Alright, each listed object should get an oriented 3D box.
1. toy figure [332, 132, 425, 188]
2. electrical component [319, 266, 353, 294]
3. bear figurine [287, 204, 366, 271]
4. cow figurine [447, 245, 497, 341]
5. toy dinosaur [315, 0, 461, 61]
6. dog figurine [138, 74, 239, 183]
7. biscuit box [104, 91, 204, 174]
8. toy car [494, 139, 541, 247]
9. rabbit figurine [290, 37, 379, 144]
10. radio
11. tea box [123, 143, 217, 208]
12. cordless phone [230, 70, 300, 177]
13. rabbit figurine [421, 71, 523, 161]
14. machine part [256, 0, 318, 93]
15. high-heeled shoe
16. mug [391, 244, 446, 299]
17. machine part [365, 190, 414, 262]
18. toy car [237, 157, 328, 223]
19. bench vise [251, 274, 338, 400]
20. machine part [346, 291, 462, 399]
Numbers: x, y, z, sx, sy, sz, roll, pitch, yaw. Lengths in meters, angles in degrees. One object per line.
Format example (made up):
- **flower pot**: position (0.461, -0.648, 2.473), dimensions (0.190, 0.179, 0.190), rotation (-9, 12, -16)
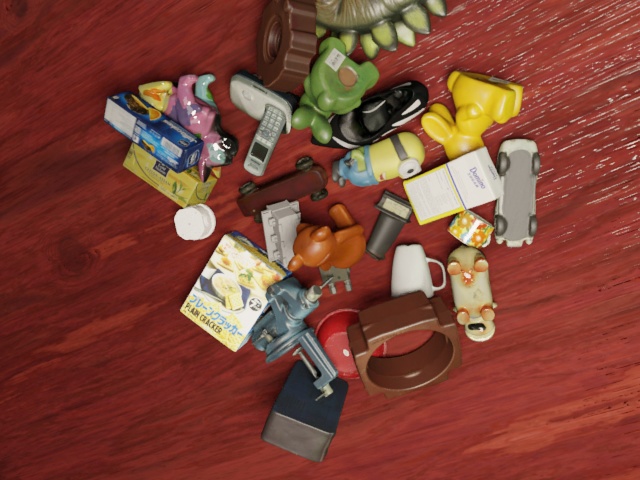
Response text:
- **toy figure**: position (0.113, -0.153, 1.042), dimensions (0.180, 0.082, 0.089), rotation (-8, 100, 19)
- **electrical component**: position (0.033, 0.066, 1.133), dimensions (0.063, 0.021, 0.094), rotation (-14, 95, 17)
- **bear figurine**: position (0.001, -0.001, 1.023), dimensions (0.120, 0.195, 0.132), rotation (-53, 58, 20)
- **cow figurine**: position (0.284, 0.102, 1.004), dimensions (0.086, 0.127, 0.194), rotation (-10, 109, 16)
- **toy dinosaur**: position (0.121, -0.444, 0.978), dimensions (0.472, 0.105, 0.198), rotation (-10, 105, 26)
- **dog figurine**: position (-0.269, -0.228, 1.120), dimensions (0.192, 0.108, 0.219), rotation (-7, 101, 16)
- **biscuit box**: position (-0.326, -0.213, 1.054), dimensions (0.203, 0.063, 0.059), rotation (35, 127, 9)
- **toy car**: position (0.365, -0.085, 0.999), dimensions (0.074, 0.056, 0.201), rotation (0, 102, 9)
- **rabbit figurine**: position (0.014, -0.260, 1.007), dimensions (0.121, 0.170, 0.159), rotation (25, 73, -15)
- **radio**: position (-0.023, 0.341, 1.093), dimensions (0.131, 0.229, 0.073), rotation (22, 106, 5)
- **tea box**: position (-0.320, -0.145, 1.152), dimensions (0.170, 0.098, 0.068), rotation (33, 108, 6)
- **cordless phone**: position (-0.134, -0.235, 1.095), dimensions (0.147, 0.089, 0.184), rotation (30, 110, 8)
- **rabbit figurine**: position (0.268, -0.209, 0.975), dimensions (0.163, 0.122, 0.173), rotation (15, 122, 15)
- **machine part**: position (-0.065, -0.359, 0.975), dimensions (0.056, 0.180, 0.179), rotation (1, 104, -28)
- **high-heeled shoe**: position (0.084, -0.225, 1.002), dimensions (0.249, 0.145, 0.086), rotation (-21, 93, 16)
- **mug**: position (0.190, 0.060, 1.060), dimensions (0.110, 0.081, 0.107), rotation (-6, 90, 22)
- **machine part**: position (0.134, -0.025, 1.082), dimensions (0.084, 0.039, 0.138), rotation (22, 103, 2)
- **toy car**: position (-0.078, -0.102, 1.117), dimensions (0.202, 0.053, 0.089), rotation (-21, 115, 19)
- **bench vise**: position (-0.034, 0.201, 1.093), dimensions (0.223, 0.129, 0.241), rotation (-41, 76, 24)
- **machine part**: position (0.162, 0.203, 1.034), dimensions (0.201, 0.087, 0.200), rotation (-18, 129, 3)
